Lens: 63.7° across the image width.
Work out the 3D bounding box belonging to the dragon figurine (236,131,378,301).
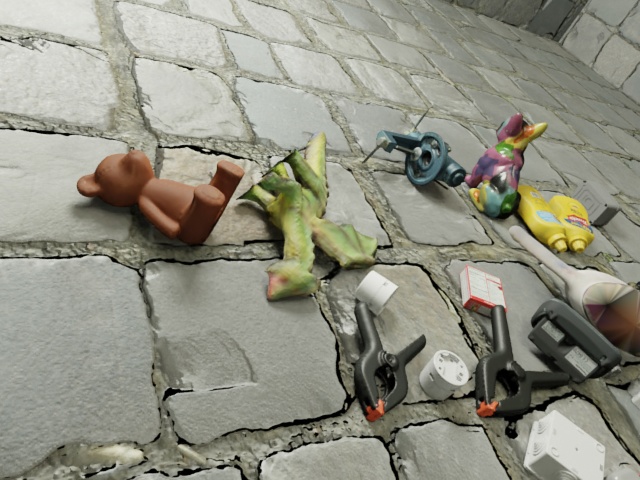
[{"bbox_3d":[0.003,-0.044,0.882,0.242,0.120,0.418,46,39,-5],"label":"dragon figurine"}]

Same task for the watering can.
[{"bbox_3d":[0.512,0.098,0.981,0.349,0.103,0.225,39,12,7],"label":"watering can"}]
